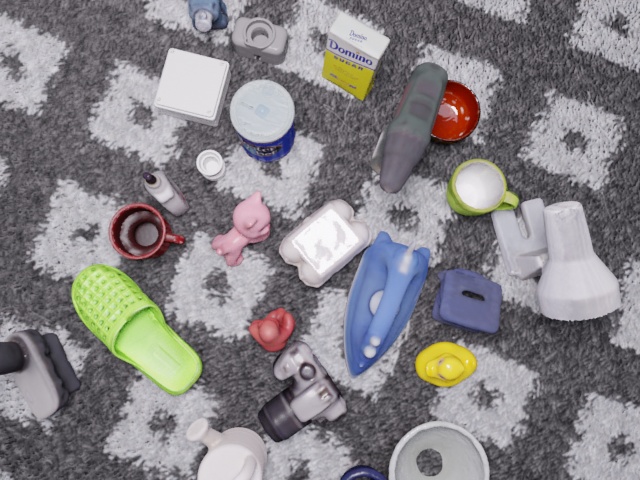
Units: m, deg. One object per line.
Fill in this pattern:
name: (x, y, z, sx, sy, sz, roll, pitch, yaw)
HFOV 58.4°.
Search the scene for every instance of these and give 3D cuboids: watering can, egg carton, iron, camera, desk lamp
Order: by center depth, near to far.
watering can: (-0.144, 0.359, 0.889, 0.173, 0.194, 0.101, 33, 84, 1)
desk lamp: (0.378, 0.024, 0.933, 0.118, 0.213, 0.203, -16, 85, -4)
iron: (0.105, 0.115, 0.949, 0.118, 0.141, 0.258, 20, 84, 0)
camera: (-0.042, 0.260, 0.949, 0.137, 0.100, 0.143, -35, 87, -5)
egg carton: (0.009, 0.004, 0.992, 0.150, 0.069, 0.107, -41, 87, -5)

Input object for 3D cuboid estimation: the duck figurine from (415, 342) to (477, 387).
duck figurine: (0.220, 0.215, 0.972, 0.104, 0.086, 0.077, -4, 85, -3)

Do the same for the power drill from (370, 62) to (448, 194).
power drill: (0.140, -0.166, 0.944, 0.075, 0.208, 0.230, 21, 84, 0)

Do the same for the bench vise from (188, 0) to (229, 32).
bench vise: (-0.191, -0.468, 0.954, 0.121, 0.219, 0.207, -22, 86, -4)

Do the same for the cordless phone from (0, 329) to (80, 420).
cordless phone: (-0.468, 0.215, 0.894, 0.094, 0.185, 0.147, -32, 86, -5)

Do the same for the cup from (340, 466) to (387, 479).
cup: (0.055, 0.415, 0.942, 0.118, 0.095, 0.092, -15, 85, -4)

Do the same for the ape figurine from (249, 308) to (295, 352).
ape figurine: (-0.082, 0.152, 0.963, 0.078, 0.092, 0.076, 5, 84, -2)

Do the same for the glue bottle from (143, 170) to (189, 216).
glue bottle: (-0.260, -0.086, 0.937, 0.037, 0.173, 0.078, -37, 87, -5)

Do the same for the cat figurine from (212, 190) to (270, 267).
cat figurine: (-0.129, -0.018, 0.964, 0.067, 0.117, 0.128, 43, 84, 2)

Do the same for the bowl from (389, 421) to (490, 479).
bowl: (0.193, 0.383, 0.961, 0.167, 0.074, 0.167, 0, 84, -2)

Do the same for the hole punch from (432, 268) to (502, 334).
hole punch: (0.253, 0.103, 0.982, 0.108, 0.091, 0.101, 16, 84, -1)
